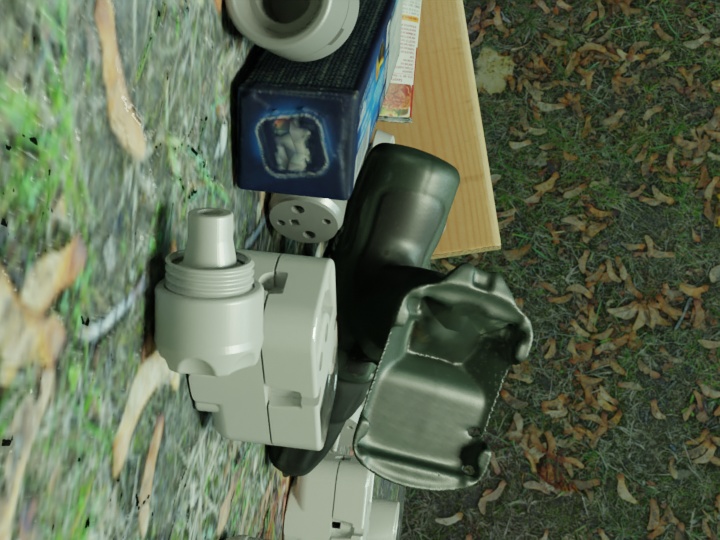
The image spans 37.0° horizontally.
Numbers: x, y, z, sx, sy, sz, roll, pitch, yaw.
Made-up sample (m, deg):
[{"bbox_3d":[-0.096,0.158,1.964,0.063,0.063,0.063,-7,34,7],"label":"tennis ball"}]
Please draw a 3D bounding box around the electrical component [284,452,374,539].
[{"bbox_3d":[-0.024,0.190,0.824,0.054,0.059,0.095,-14,110,-83],"label":"electrical component"}]

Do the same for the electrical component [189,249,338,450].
[{"bbox_3d":[-0.044,0.038,0.506,0.095,0.059,0.053,89,9,-45],"label":"electrical component"}]

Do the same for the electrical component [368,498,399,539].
[{"bbox_3d":[-0.010,0.228,0.901,0.043,0.077,0.079,86,13,-58],"label":"electrical component"}]

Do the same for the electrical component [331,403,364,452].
[{"bbox_3d":[-0.015,0.109,0.861,0.138,0.052,0.073,88,12,-55],"label":"electrical component"}]

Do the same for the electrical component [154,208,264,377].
[{"bbox_3d":[-0.059,0.007,0.422,0.043,0.043,0.062,-62,156,-73],"label":"electrical component"}]

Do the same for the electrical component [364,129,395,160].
[{"bbox_3d":[-0.006,-0.076,0.756,0.066,0.055,0.048,87,11,-56],"label":"electrical component"}]

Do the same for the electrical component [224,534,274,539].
[{"bbox_3d":[-0.047,0.165,0.589,0.035,0.061,0.035,6,90,-84],"label":"electrical component"}]

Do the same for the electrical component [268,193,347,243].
[{"bbox_3d":[-0.028,-0.050,0.632,0.045,0.045,0.055,87,12,-55],"label":"electrical component"}]

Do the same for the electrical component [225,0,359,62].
[{"bbox_3d":[-0.032,-0.125,0.495,0.047,0.055,0.055,-35,131,-77],"label":"electrical component"}]
